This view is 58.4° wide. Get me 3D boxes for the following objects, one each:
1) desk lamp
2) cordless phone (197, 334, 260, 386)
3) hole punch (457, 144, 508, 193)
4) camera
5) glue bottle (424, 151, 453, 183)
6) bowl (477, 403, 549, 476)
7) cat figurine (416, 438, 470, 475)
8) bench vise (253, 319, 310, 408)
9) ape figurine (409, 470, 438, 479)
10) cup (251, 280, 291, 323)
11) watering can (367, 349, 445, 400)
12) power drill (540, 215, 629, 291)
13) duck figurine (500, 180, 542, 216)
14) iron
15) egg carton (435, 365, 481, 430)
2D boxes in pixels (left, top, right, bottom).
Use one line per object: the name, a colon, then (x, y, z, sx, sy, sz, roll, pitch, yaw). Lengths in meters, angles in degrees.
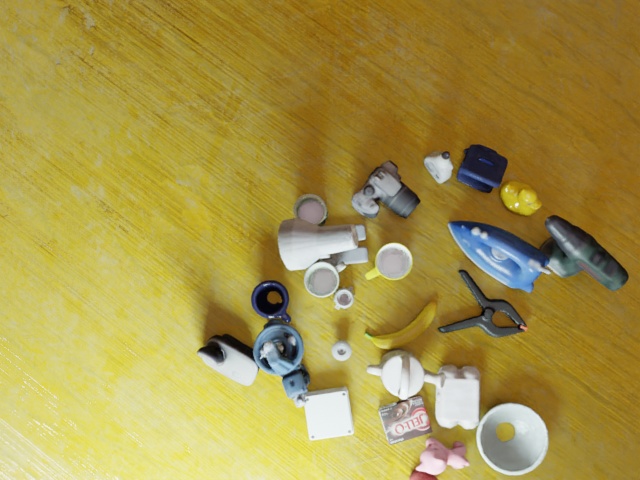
desk lamp: (0.012, 0.005, 1.351, 0.203, 0.213, 0.118, -7, 85, 2)
cordless phone: (-0.220, 0.290, 1.352, 0.147, 0.185, 0.094, 25, 87, 4)
hole punch: (0.401, -0.182, 1.412, 0.108, 0.091, 0.101, 24, 87, 4)
camera: (0.169, -0.106, 1.410, 0.137, 0.101, 0.143, 41, 88, 5)
glue bottle: (0.292, -0.187, 1.376, 0.037, 0.173, 0.078, -34, 85, 0)
bowl: (0.451, 0.466, 1.367, 0.167, 0.075, 0.167, 0, 85, 2)
cat figurine: (0.288, 0.516, 1.348, 0.127, 0.118, 0.067, 5, 86, 3)
bench vise: (-0.075, 0.283, 1.329, 0.121, 0.220, 0.207, -41, 85, -1)
ape figurine: (0.248, 0.589, 1.356, 0.078, 0.092, 0.076, -21, 85, 1)
cup: (-0.108, 0.154, 1.403, 0.092, 0.095, 0.118, -42, 85, -1)
watering can: (0.199, 0.311, 1.329, 0.173, 0.194, 0.101, -15, 85, 1)
power drill: (0.588, 0.031, 1.329, 0.229, 0.208, 0.075, 38, 88, 5)
duck figurine: (0.497, -0.108, 1.405, 0.104, 0.086, 0.077, 40, 88, 5)
iron: (0.428, 0.020, 1.370, 0.258, 0.141, 0.119, 31, 87, 4)
egg carton: (0.332, 0.378, 1.381, 0.107, 0.069, 0.150, 1, 85, 2)
